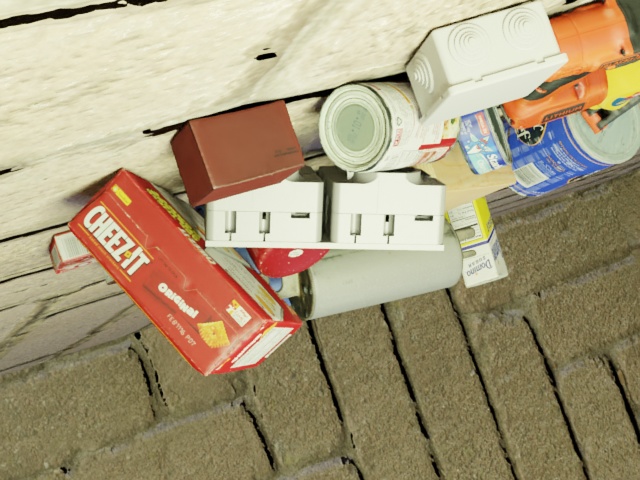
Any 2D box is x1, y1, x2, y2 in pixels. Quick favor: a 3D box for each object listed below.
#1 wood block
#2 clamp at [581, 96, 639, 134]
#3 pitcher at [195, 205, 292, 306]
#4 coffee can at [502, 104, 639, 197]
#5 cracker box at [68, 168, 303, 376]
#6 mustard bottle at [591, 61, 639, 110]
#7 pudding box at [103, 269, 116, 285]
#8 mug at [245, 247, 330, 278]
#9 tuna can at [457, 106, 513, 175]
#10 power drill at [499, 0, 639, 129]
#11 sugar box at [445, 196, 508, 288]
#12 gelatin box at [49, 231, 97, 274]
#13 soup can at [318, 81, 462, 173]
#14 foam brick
[{"bbox_3d":[0.105,-0.077,1.040,0.091,0.090,0.205,-22,174,29],"label":"wood block"},{"bbox_3d":[0.341,-0.167,1.102,0.171,0.039,0.120,-34,172,2],"label":"clamp"},{"bbox_3d":[-0.008,0.001,1.153,0.242,0.145,0.149,-16,-162,-17],"label":"pitcher"},{"bbox_3d":[0.270,-0.115,1.184,0.102,0.103,0.141,-16,175,-31],"label":"coffee can"},{"bbox_3d":[-0.106,0.034,0.901,0.072,0.164,0.213,-44,172,2],"label":"cracker box"},{"bbox_3d":[0.300,-0.165,0.988,0.096,0.058,0.192,-32,-177,-31],"label":"mustard bottle"},{"bbox_3d":[-0.191,0.017,1.234,0.089,0.039,0.114,-16,175,-35],"label":"pudding box"},{"bbox_3d":[-0.036,-0.026,0.974,0.093,0.081,0.117,-19,150,-19],"label":"mug"},{"bbox_3d":[0.136,-0.100,0.917,0.034,0.086,0.086,-19,175,17],"label":"tuna can"},{"bbox_3d":[0.232,-0.154,0.875,0.184,0.057,0.188,-15,172,-9],"label":"power drill"},{"bbox_3d":[0.166,-0.036,1.213,0.048,0.176,0.093,-20,175,16],"label":"sugar box"},{"bbox_3d":[-0.215,0.004,1.037,0.089,0.030,0.073,-17,175,-20],"label":"gelatin box"},{"bbox_3d":[0.055,-0.089,0.825,0.069,0.068,0.102,-23,174,38],"label":"soup can"},{"bbox_3d":[-0.060,-0.062,0.768,0.078,0.053,0.051,-16,175,-28],"label":"foam brick"}]
